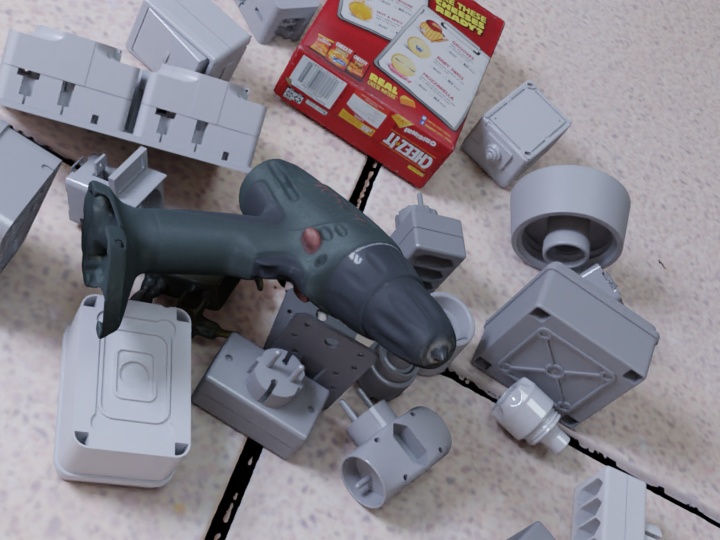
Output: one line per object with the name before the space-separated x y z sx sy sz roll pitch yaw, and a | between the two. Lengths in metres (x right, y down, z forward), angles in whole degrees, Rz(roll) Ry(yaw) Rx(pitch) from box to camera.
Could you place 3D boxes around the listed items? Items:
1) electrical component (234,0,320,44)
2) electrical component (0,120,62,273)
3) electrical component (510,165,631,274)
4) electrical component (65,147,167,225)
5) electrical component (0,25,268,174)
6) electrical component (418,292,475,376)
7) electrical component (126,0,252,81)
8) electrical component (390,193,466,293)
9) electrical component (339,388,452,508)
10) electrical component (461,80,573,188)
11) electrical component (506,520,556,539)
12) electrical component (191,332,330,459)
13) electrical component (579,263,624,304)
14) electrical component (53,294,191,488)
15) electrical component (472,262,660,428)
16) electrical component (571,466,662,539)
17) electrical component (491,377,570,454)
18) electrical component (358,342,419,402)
electrical component | -0.083 -0.264 0.998 0.050 0.055 0.089 -14 66 -37
electrical component | -0.249 -0.036 0.700 0.057 0.113 0.078 33 48 -10
electrical component | 0.186 -0.037 0.963 0.108 0.108 0.060 22 56 -16
electrical component | -0.178 -0.051 0.783 0.064 0.081 0.042 22 45 15
electrical component | -0.173 -0.132 0.809 0.186 0.105 0.060 14 97 -21
electrical component | 0.060 0.050 0.864 0.055 0.047 0.055 15 52 -21
electrical component | -0.152 -0.195 0.904 0.096 0.061 0.061 41 47 2
electrical component | 0.049 -0.029 0.901 0.047 0.065 0.076 12 53 -23
electrical component | 0.016 0.122 0.789 0.077 0.043 0.079 -29 76 -41
electrical component | 0.145 -0.125 1.034 0.061 0.061 0.096 46 55 6
electrical component | 0.125 0.234 0.771 0.076 0.047 0.066 49 48 8
electrical component | -0.063 0.080 0.752 0.083 0.075 0.047 33 48 -6
electrical component | 0.194 0.028 0.939 0.042 0.064 0.081 58 9 17
electrical component | -0.156 0.081 0.709 0.078 0.057 0.113 11 53 -24
electrical component | 0.166 0.063 0.876 0.109 0.108 0.056 34 50 -5
electrical component | 0.209 0.210 0.837 0.076 0.047 0.083 25 49 -11
electrical component | 0.140 0.120 0.864 0.062 0.043 0.043 43 47 2
electrical component | 0.025 0.071 0.819 0.043 0.062 0.043 16 52 -21
